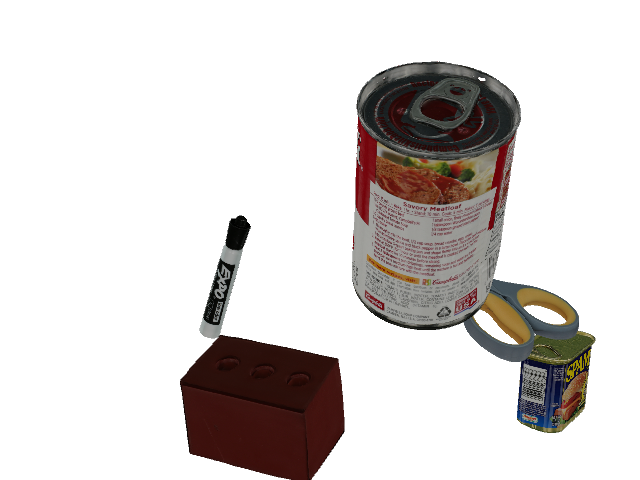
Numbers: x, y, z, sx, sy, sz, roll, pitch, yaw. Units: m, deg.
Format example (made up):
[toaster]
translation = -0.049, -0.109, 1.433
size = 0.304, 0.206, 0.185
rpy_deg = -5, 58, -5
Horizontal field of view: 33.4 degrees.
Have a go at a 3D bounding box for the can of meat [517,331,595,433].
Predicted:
[can of meat]
translation = 0.250, 0.148, 1.141
size = 0.058, 0.084, 0.101
rpy_deg = 12, 18, 32

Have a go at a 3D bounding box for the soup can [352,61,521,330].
[soup can]
translation = 0.049, -0.018, 0.474
size = 0.068, 0.102, 0.068
rpy_deg = 0, 42, 0

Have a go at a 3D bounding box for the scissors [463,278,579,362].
[scissors]
translation = 0.130, 0.028, 0.837
size = 0.096, 0.016, 0.202
rpy_deg = -2, 32, -14

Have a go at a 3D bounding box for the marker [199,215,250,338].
[marker]
translation = -0.083, 0.032, 0.933
size = 0.020, 0.121, 0.020
rpy_deg = 14, 27, -8

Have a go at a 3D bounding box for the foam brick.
[foam brick]
translation = -0.032, 0.094, 0.603
size = 0.078, 0.051, 0.053
rpy_deg = 9, 29, 21
